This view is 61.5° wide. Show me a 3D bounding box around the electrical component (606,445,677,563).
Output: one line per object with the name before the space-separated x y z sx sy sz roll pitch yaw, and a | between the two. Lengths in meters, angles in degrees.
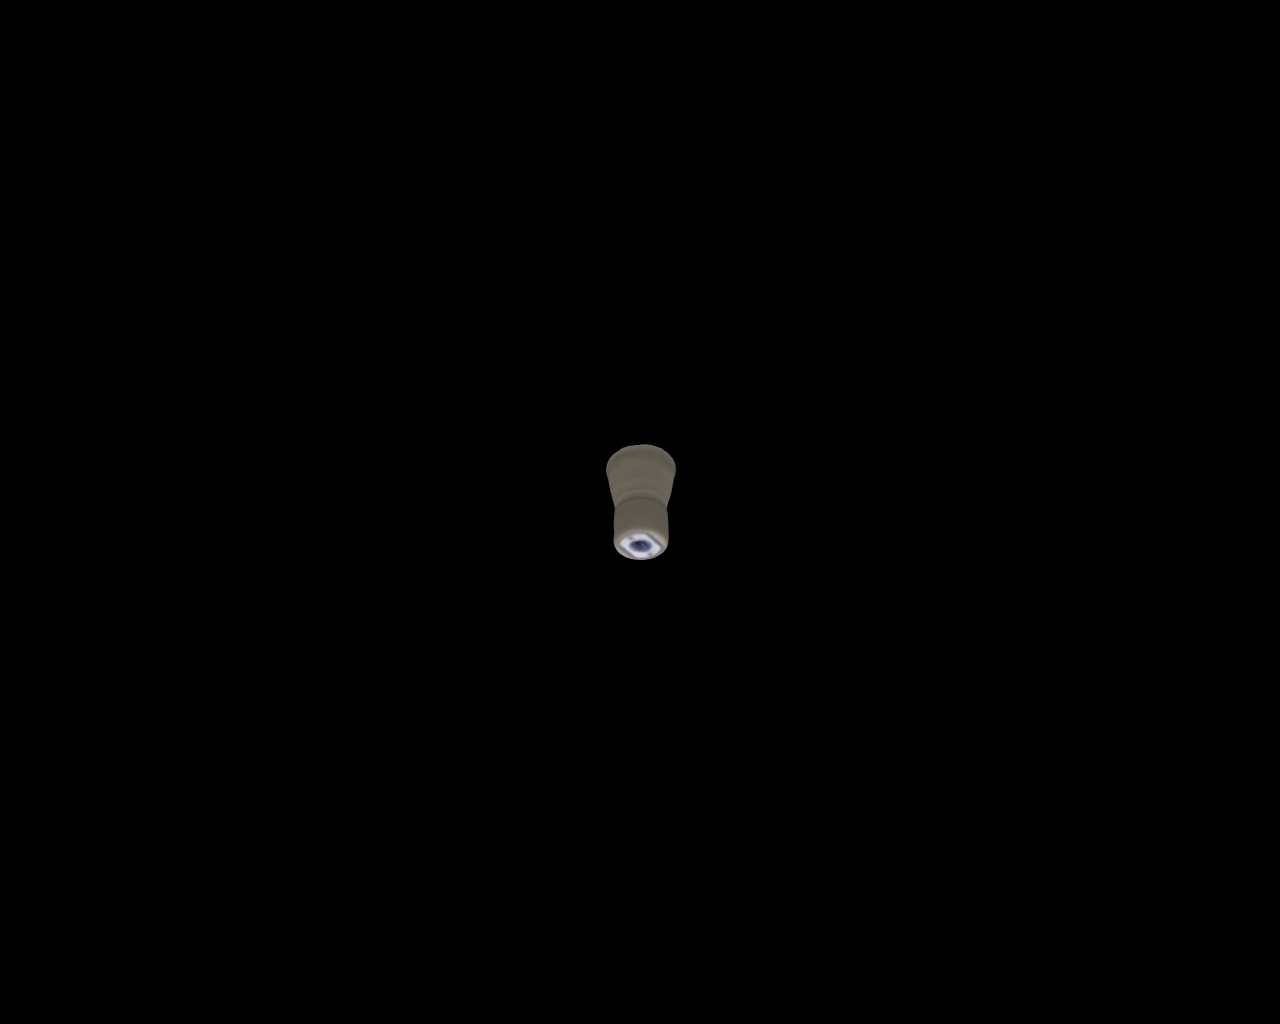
electrical component | 0.001 -0.003 0.650 0.044 0.065 0.044 0 -38 0
